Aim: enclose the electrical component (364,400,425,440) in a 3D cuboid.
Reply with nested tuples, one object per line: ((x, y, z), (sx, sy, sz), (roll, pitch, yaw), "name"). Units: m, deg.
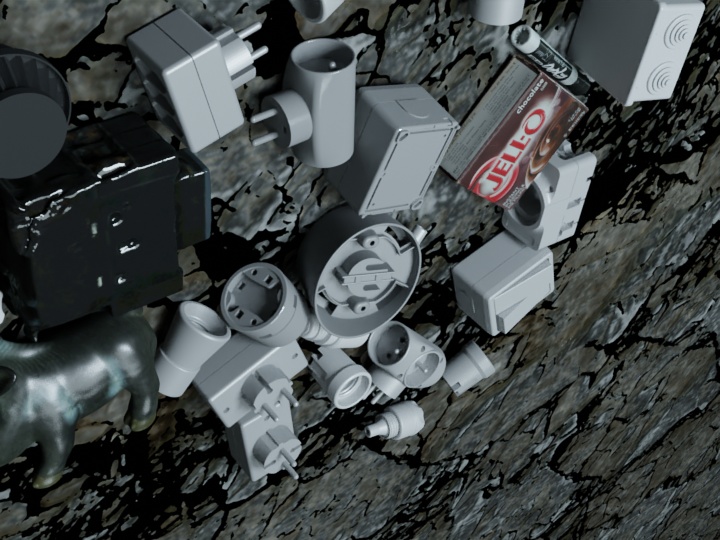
((0.032, 0.151, 1.056), (0.061, 0.035, 0.035), (-13, 133, -35), "electrical component")

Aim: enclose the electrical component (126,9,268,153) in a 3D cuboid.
((-0.089, -0.123, 0.649), (0.077, 0.047, 0.065), (-35, 143, -17), "electrical component")

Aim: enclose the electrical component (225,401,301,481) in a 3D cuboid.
((-0.075, 0.144, 0.902), (0.047, 0.076, 0.083), (-30, 142, -23), "electrical component")

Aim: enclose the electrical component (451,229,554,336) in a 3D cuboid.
((0.142, 0.007, 1.006), (0.096, 0.061, 0.061), (-35, 143, -16), "electrical component")

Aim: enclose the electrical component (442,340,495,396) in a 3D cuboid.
((0.106, 0.099, 1.080), (0.046, 0.040, 0.040), (-37, 145, -2), "electrical component")

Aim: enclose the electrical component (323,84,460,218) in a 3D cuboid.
((0.017, -0.085, 0.791), (0.062, 0.061, 0.096), (-12, 140, -39), "electrical component")

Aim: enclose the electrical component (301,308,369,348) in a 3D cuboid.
((-0.026, 0.045, 0.886), (0.078, 0.040, 0.040), (2, 123, -47), "electrical component")

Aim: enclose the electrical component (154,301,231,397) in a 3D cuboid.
((-0.131, 0.061, 0.794), (0.044, 0.044, 0.065), (13, 119, -51), "electrical component")

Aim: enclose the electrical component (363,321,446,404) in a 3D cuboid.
((0.032, 0.092, 0.990), (0.079, 0.044, 0.077), (-49, 145, 5), "electrical component")

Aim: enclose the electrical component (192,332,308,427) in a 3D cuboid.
((-0.078, 0.088, 0.844), (0.083, 0.076, 0.047), (-38, 144, -12), "electrical component")

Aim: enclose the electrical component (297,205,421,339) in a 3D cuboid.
((0.000, 0.000, 0.837), (0.099, 0.064, 0.099), (-12, 123, -19), "electrical component")

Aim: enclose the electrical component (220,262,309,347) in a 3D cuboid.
((-0.070, 0.028, 0.813), (0.055, 0.055, 0.047), (-46, 149, -1), "electrical component")

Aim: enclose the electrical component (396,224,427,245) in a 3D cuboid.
((0.034, -0.010, 0.901), (0.061, 0.035, 0.035), (-55, 144, 8), "electrical component")

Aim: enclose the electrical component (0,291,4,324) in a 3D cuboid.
((-0.243, 0.017, 0.630), (0.043, 0.043, 0.062), (-47, 143, 0), "electrical component")

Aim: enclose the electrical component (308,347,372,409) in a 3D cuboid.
((-0.019, 0.091, 0.934), (0.040, 0.046, 0.040), (-28, 141, -25), "electrical component")

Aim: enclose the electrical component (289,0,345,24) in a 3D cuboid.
((-0.012, -0.189, 0.671), (0.065, 0.044, 0.044), (-38, 144, -21), "electrical component")

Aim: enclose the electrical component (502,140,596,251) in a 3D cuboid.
((0.166, -0.069, 0.965), (0.056, 0.050, 0.089), (-21, 138, -32), "electrical component")

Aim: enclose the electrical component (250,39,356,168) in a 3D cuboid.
((-0.040, -0.105, 0.721), (0.079, 0.043, 0.077), (-26, 140, -26), "electrical component")

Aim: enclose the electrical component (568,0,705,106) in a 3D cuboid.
((0.220, -0.191, 0.862), (0.048, 0.099, 0.099), (-8, 131, -25), "electrical component")
